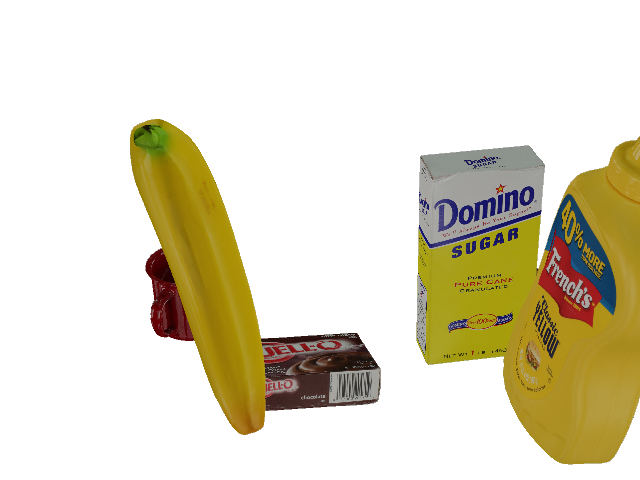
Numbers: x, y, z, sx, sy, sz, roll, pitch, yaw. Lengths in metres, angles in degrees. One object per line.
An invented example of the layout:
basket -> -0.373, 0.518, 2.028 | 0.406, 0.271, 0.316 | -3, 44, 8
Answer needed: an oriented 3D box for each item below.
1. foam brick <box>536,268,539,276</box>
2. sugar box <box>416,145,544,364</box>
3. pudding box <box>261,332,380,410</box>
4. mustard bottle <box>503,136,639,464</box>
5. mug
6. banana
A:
foam brick -> 0.195, 0.066, 1.102 | 0.051, 0.078, 0.053 | -14, 20, -43
sugar box -> 0.128, 0.014, 0.868 | 0.093, 0.176, 0.048 | -6, 31, -7
pudding box -> -0.010, 0.118, 0.970 | 0.113, 0.039, 0.090 | -1, 17, -12
mustard bottle -> 0.149, 0.021, 0.555 | 0.058, 0.192, 0.096 | 2, 39, -12
mug -> -0.151, 0.065, 1.192 | 0.093, 0.081, 0.117 | 12, 33, 21
banana -> -0.064, 0.012, 0.551 | 0.037, 0.198, 0.069 | -9, 35, 11
